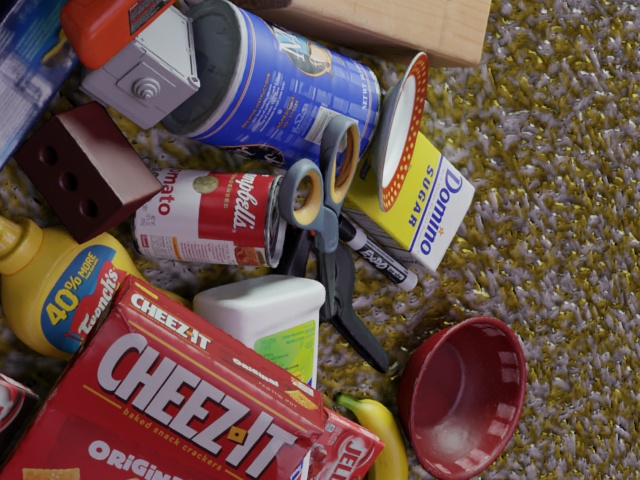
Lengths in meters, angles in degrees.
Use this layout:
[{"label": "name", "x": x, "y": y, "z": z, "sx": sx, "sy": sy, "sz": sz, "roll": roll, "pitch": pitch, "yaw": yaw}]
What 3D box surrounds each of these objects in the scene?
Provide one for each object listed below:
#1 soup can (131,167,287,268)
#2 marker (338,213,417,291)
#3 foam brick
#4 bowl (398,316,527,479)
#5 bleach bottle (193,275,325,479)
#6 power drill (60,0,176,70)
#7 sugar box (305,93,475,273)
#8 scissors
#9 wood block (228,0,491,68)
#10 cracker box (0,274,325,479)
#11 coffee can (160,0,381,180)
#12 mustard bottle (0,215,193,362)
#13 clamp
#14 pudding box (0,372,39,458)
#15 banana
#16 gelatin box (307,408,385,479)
[{"label": "soup can", "x": -0.080, "y": -0.017, "z": 0.781, "sx": 0.068, "sy": 0.102, "sz": 0.068, "roll": 5, "pitch": 90, "yaw": -81}, {"label": "marker", "x": 0.046, "y": 0.011, "z": 0.955, "sx": 0.121, "sy": 0.020, "sz": 0.020, "roll": 38, "pitch": 75, "yaw": -38}, {"label": "foam brick", "x": -0.157, "y": -0.046, "z": 0.725, "sx": 0.078, "sy": 0.053, "sz": 0.051, "roll": 53, "pitch": 29, "yaw": -2}, {"label": "bowl", "x": 0.126, "y": 0.147, "z": 1.025, "sx": 0.161, "sy": 0.055, "sz": 0.162, "roll": -9, "pitch": 105, "yaw": -38}, {"label": "bleach bottle", "x": -0.044, "y": 0.159, "z": 0.815, "sx": 0.102, "sy": 0.068, "sz": 0.251, "roll": -12, "pitch": 106, "yaw": -45}, {"label": "power drill", "x": -0.179, "y": -0.192, "z": 0.642, "sx": 0.187, "sy": 0.057, "sz": 0.184, "roll": 44, "pitch": 76, "yaw": 5}, {"label": "sugar box", "x": 0.061, "y": -0.053, "z": 0.937, "sx": 0.176, "sy": 0.048, "sz": 0.093, "roll": 38, "pitch": 75, "yaw": -37}, {"label": "scissors", "x": -0.005, "y": 0.001, "z": 0.807, "sx": 0.096, "sy": 0.016, "sz": 0.202, "roll": -34, "pitch": 142, "yaw": -45}, {"label": "wood block", "x": 0.036, "y": -0.203, "z": 0.856, "sx": 0.205, "sy": 0.090, "sz": 0.091, "roll": 8, "pitch": 93, "yaw": -40}, {"label": "cracker box", "x": -0.122, "y": 0.158, "z": 0.726, "sx": 0.164, "sy": 0.072, "sz": 0.214, "roll": 33, "pitch": 102, "yaw": -11}, {"label": "coffee can", "x": -0.038, "y": -0.110, "z": 0.805, "sx": 0.140, "sy": 0.103, "sz": 0.103, "roll": 16, "pitch": 89, "yaw": -41}, {"label": "mustard bottle", "x": -0.167, "y": 0.044, "z": 0.760, "sx": 0.191, "sy": 0.058, "sz": 0.096, "roll": 46, "pitch": 69, "yaw": -36}, {"label": "clamp", "x": 0.008, "y": 0.059, "z": 0.920, "sx": 0.120, "sy": 0.039, "sz": 0.171, "roll": -11, "pitch": 106, "yaw": -39}, {"label": "pudding box", "x": -0.251, "y": 0.131, "z": 0.701, "sx": 0.113, "sy": 0.039, "sz": 0.090, "roll": -56, "pitch": 146, "yaw": -7}, {"label": "banana", "x": 0.049, "y": 0.231, "z": 0.995, "sx": 0.069, "sy": 0.037, "sz": 0.198, "roll": -4, "pitch": 100, "yaw": -9}, {"label": "gelatin box", "x": 0.004, "y": 0.197, "z": 0.935, "sx": 0.073, "sy": 0.030, "sz": 0.089, "roll": 32, "pitch": 94, "yaw": -34}]
